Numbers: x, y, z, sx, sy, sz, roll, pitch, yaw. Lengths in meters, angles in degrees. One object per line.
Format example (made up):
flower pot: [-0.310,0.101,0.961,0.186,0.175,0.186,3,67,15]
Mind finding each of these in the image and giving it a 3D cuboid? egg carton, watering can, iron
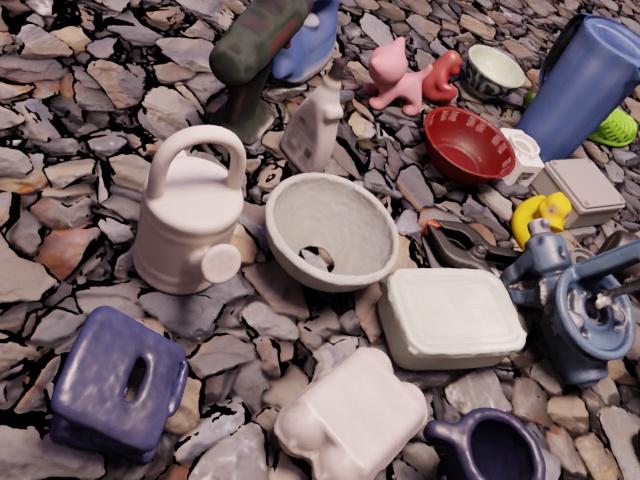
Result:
egg carton: [0.033,0.174,0.559,0.107,0.069,0.151,45,49,16]
watering can: [-0.124,-0.032,0.577,0.172,0.194,0.101,45,49,16]
iron: [-0.023,-0.363,0.937,0.118,0.141,0.259,35,47,7]

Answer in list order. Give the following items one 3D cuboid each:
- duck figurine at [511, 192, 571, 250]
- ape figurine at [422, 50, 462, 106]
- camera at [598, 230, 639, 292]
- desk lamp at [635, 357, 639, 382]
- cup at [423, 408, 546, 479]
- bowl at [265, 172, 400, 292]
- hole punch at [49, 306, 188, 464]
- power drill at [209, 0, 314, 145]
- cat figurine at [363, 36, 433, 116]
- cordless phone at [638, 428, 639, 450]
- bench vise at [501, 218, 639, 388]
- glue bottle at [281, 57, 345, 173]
duck figurine: [0.341,-0.037,0.862,0.077,0.086,0.104,20,47,-7]
ape figurine: [0.221,-0.295,1.022,0.076,0.092,0.078,17,47,-10]
camera: [0.506,0.028,0.871,0.137,0.100,0.143,32,47,4]
desk lamp: [0.490,0.135,0.696,0.203,0.213,0.118,13,48,-13]
cup: [0.141,0.217,0.553,0.118,0.095,0.092,24,46,-3]
bowl: [0.006,0.002,0.688,0.168,0.074,0.167,12,48,-14]
hole punch: [-0.169,0.123,0.497,0.101,0.091,0.108,17,47,-10]
power drill: [-0.078,-0.241,0.763,0.075,0.208,0.230,28,46,1]
cat figurine: [0.126,-0.275,0.946,0.128,0.117,0.067,2,51,-22]
cordless phone: [0.470,0.222,0.633,0.148,0.185,0.094,5,50,-20]
bench vise: [0.317,0.047,0.689,0.122,0.219,0.207,-20,62,-35]
glue bottle: [0.000,-0.166,0.760,0.037,0.173,0.078,-21,63,-36]
